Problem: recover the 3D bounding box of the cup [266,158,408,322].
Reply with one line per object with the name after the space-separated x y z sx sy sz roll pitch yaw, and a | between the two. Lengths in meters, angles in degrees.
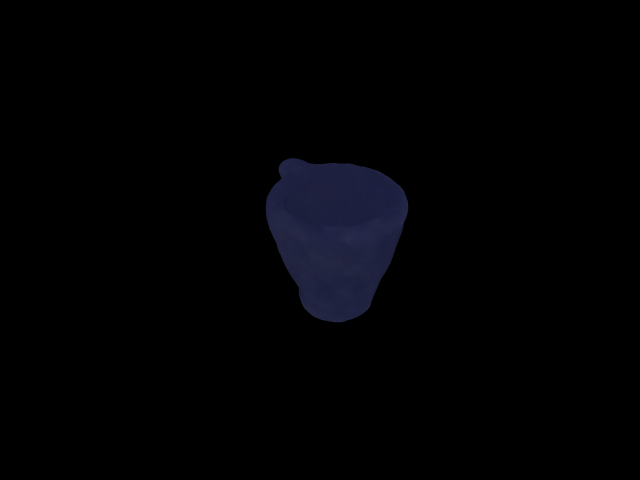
0.004 0.001 0.400 0.092 0.095 0.117 -20 40 -25 | cup
